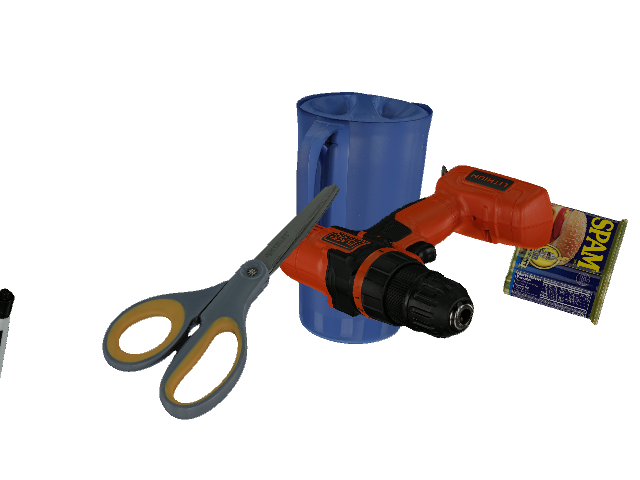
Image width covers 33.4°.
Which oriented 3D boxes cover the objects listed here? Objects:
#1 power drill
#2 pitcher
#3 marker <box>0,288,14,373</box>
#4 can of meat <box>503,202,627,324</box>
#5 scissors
[{"bbox_3d":[0.087,0.004,0.800,0.187,0.057,0.185,-22,30,-35],"label":"power drill"},{"bbox_3d":[0.031,-0.021,1.070,0.149,0.243,0.145,-2,20,-15],"label":"pitcher"},{"bbox_3d":[-0.317,0.097,1.046,0.020,0.121,0.020,14,32,-9],"label":"marker"},{"bbox_3d":[0.214,0.015,0.932,0.084,0.057,0.102,17,46,16],"label":"can of meat"},{"bbox_3d":[-0.063,0.024,0.666,0.096,0.201,0.016,12,-42,14],"label":"scissors"}]
